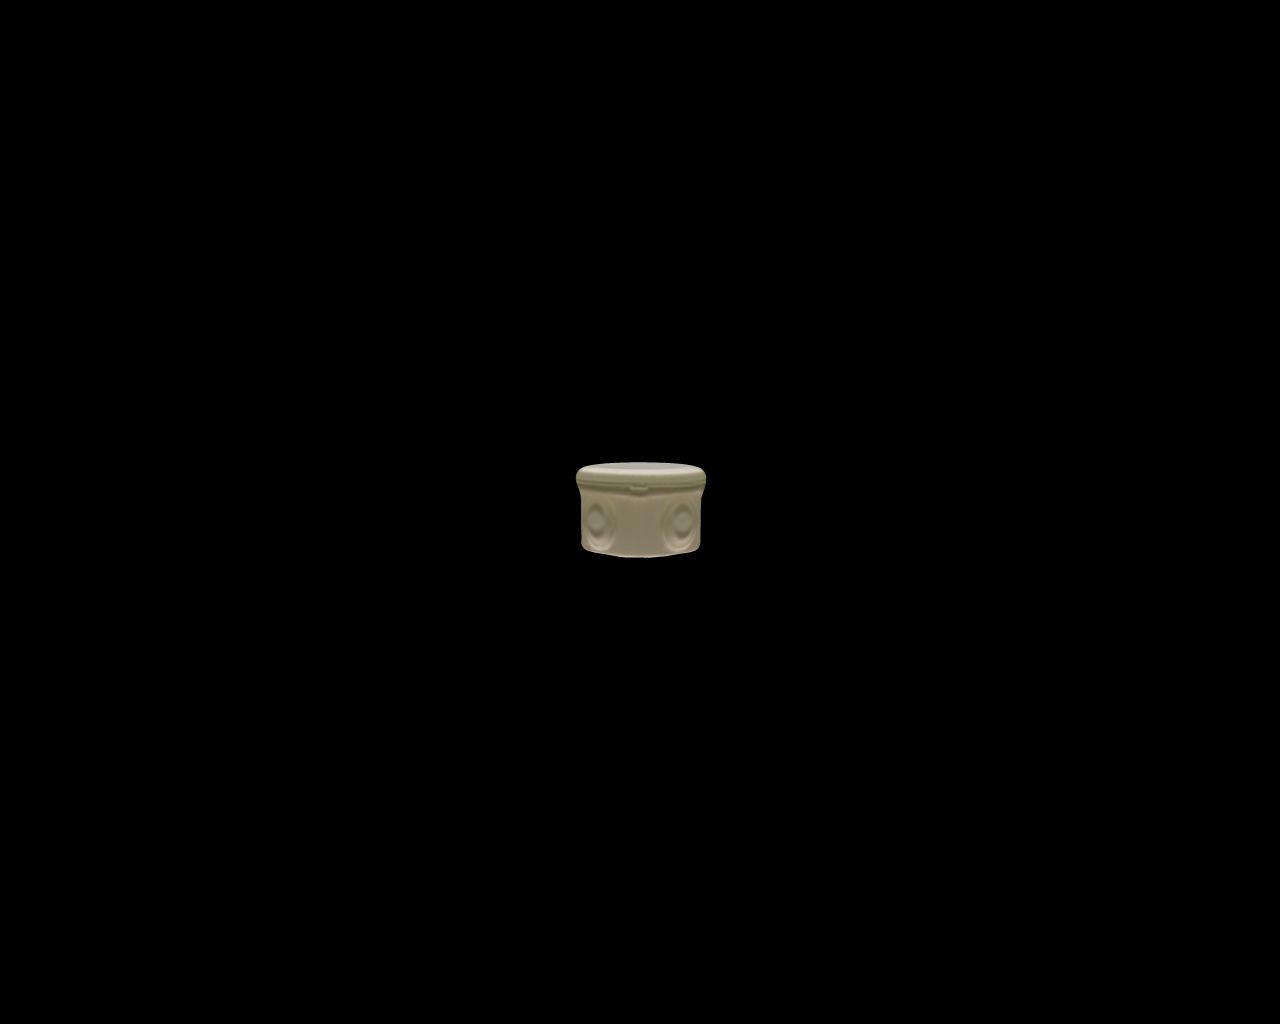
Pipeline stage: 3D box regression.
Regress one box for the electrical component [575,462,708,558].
[{"bbox_3d":[0.001,-0.003,0.650,0.080,0.051,0.080,0,7,0],"label":"electrical component"}]
